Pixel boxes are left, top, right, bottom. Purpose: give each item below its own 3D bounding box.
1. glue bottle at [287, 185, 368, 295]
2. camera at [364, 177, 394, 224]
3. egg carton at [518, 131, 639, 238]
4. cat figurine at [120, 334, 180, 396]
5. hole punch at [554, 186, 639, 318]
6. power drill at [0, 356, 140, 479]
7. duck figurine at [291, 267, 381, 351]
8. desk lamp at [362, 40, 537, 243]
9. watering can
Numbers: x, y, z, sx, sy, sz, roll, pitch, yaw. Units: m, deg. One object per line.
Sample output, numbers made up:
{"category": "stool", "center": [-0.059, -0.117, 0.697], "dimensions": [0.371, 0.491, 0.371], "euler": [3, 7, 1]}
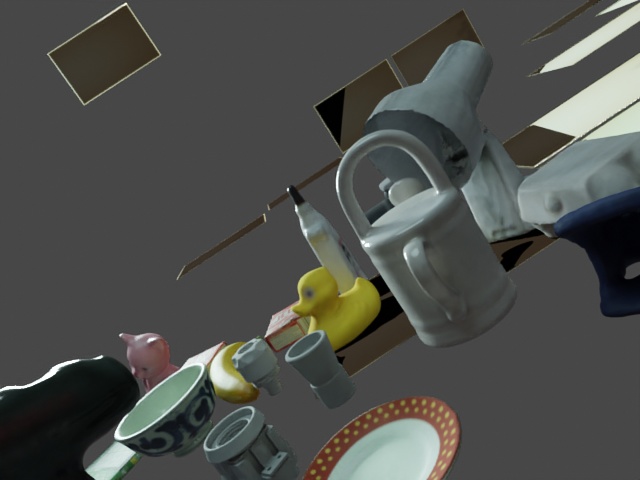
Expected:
{"category": "glue bottle", "center": [0.007, 0.003, 0.747], "dimensions": [0.037, 0.173, 0.078], "euler": [-32, 12, 8]}
{"category": "camera", "center": [0.117, -0.047, 0.840], "dimensions": [0.137, 0.101, 0.143], "euler": [-33, 11, 3]}
{"category": "egg carton", "center": [0.256, -0.047, 0.531], "dimensions": [0.107, 0.069, 0.150], "euler": [-36, 12, -12]}
{"category": "cat figurine", "center": [-0.258, 0.182, 0.868], "dimensions": [0.067, 0.118, 0.127], "euler": [-39, 13, -25]}
{"category": "hole punch", "center": [0.231, -0.011, 0.396], "dimensions": [0.108, 0.091, 0.101], "euler": [-22, 16, 44]}
{"category": "power drill", "center": [-0.194, 0.198, 0.387], "dimensions": [0.075, 0.208, 0.230], "euler": [-23, 15, 42]}
{"category": "duck figurine", "center": [0.014, 0.070, 0.666], "dimensions": [0.105, 0.086, 0.077], "euler": [-37, 12, -18]}
{"category": "desk lamp", "center": [0.170, -0.103, 0.637], "dimensions": [0.204, 0.214, 0.117], "euler": [-41, 14, -33]}
{"category": "watering can", "center": [0.086, -0.010, 0.525], "dimensions": [0.101, 0.194, 0.172], "euler": [-34, 11, -5]}
